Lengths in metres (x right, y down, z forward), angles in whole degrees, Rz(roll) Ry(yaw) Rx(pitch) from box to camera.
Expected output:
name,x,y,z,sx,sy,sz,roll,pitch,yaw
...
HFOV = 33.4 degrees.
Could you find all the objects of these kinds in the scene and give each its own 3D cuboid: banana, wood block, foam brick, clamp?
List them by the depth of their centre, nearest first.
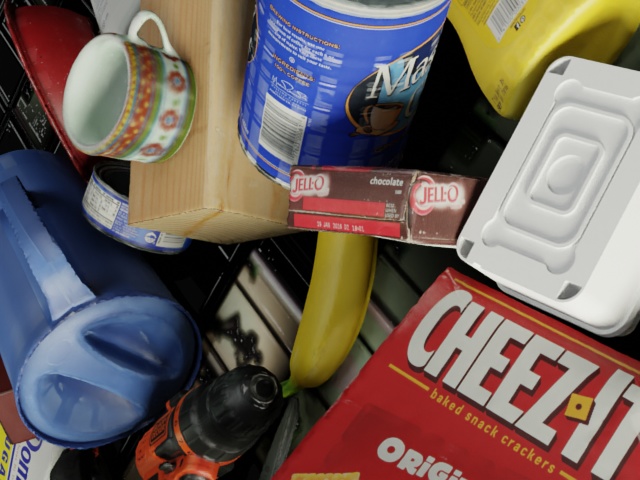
name,x,y,z,sx,sy,sz,roll,pitch,yaw
banana,0.007,0.007,0.657,0.070,0.037,0.198,12,91,48
wood block,-0.065,-0.109,0.721,0.091,0.090,0.206,-9,75,45
clamp,-0.164,0.207,0.754,0.039,0.120,0.171,-25,52,-3
foam brick,-0.229,0.113,0.850,0.078,0.051,0.053,-111,6,-55

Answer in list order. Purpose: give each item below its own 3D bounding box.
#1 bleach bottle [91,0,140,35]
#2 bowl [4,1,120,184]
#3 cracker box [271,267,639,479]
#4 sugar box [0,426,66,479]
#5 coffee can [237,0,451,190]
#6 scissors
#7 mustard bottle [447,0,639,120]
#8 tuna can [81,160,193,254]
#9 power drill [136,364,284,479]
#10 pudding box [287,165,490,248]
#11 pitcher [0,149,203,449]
name,x,y,z,sx,sy,sz,roll,pitch,yaw
bleach bottle,-0.158,-0.252,0.873,0.103,0.067,0.251,-48,48,31
bowl,-0.188,-0.123,0.844,0.055,0.162,0.162,-24,56,-3
cracker box,0.059,0.133,0.482,0.213,0.072,0.164,-50,43,-11
sugar box,-0.258,0.173,0.904,0.176,0.048,0.093,29,102,47
coffee can,0.012,-0.106,0.587,0.140,0.102,0.103,104,148,-50
scissors,-0.037,0.208,0.679,0.096,0.016,0.202,46,115,40
mustard bottle,0.094,-0.161,0.582,0.096,0.058,0.192,-56,46,37
tuna can,-0.129,-0.024,0.775,0.086,0.085,0.034,41,113,44
power drill,-0.084,0.177,0.647,0.185,0.057,0.187,-45,26,55
pudding box,0.053,-0.017,0.557,0.090,0.113,0.039,8,92,48
pitcher,-0.197,0.024,0.802,0.243,0.144,0.149,49,120,44
